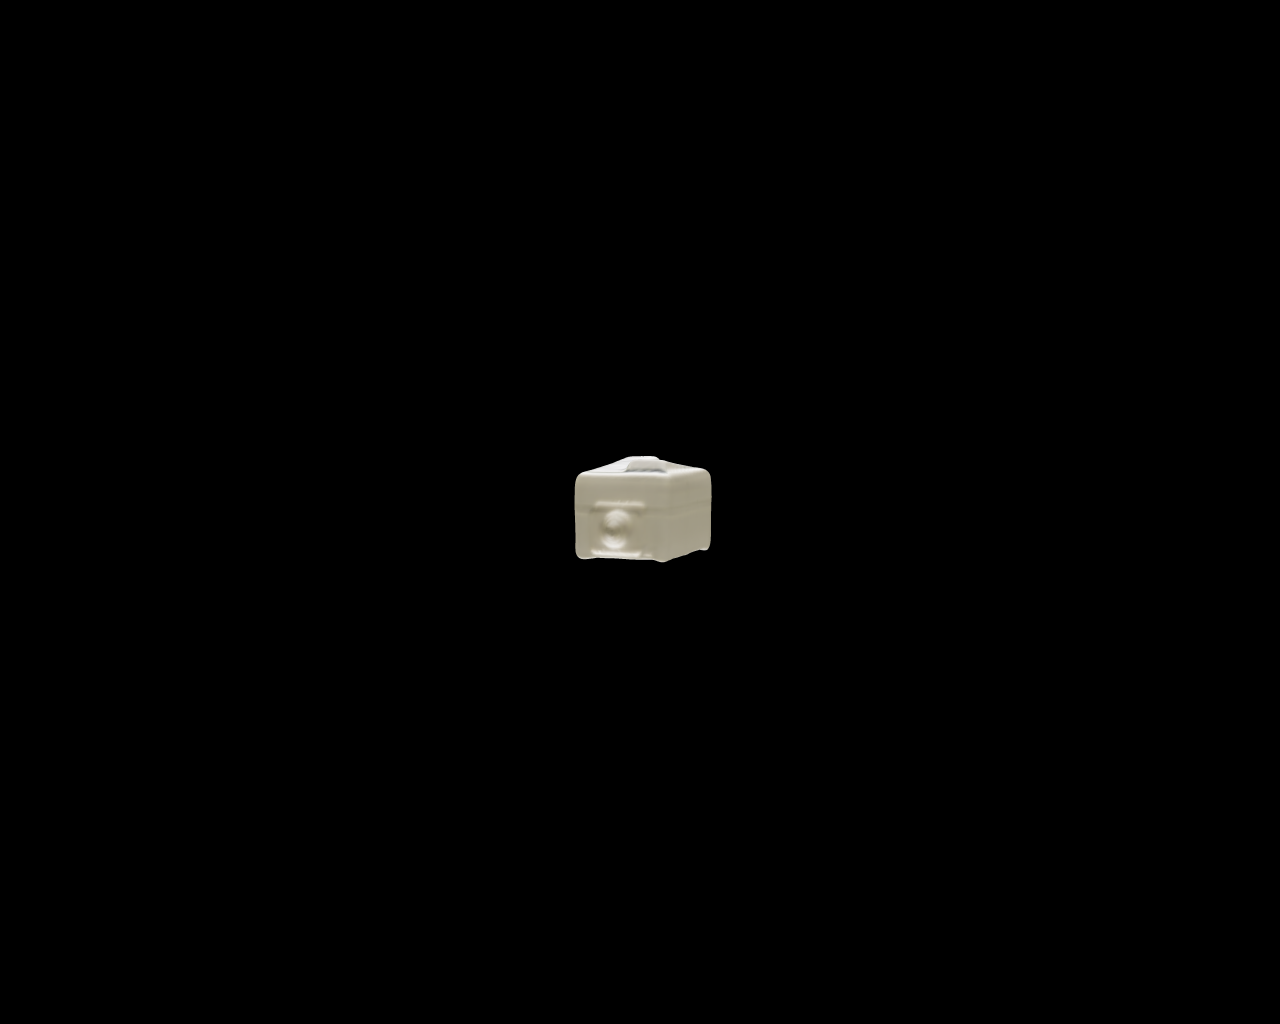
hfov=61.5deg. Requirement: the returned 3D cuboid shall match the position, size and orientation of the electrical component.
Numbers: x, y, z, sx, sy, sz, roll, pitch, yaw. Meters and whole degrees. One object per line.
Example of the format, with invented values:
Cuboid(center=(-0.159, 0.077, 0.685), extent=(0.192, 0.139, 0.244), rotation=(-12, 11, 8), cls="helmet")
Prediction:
Cuboid(center=(0.001, -0.003, 0.650), extent=(0.062, 0.061, 0.096), rotation=(2, 5, 24), cls="electrical component")
